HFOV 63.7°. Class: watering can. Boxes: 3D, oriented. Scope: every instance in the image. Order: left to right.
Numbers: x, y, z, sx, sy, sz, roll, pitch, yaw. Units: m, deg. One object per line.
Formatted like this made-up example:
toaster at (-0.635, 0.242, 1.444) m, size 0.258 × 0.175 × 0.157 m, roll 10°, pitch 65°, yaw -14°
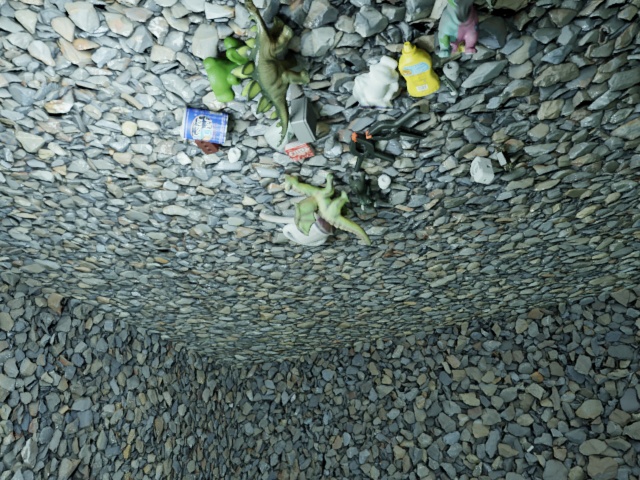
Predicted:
watering can at (-0.075, -0.064, 2.215) m, size 0.222 × 0.106 × 0.343 m, roll -24°, pitch 142°, yaw 31°

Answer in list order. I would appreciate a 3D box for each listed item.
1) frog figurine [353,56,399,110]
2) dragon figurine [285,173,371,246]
frog figurine at (0.174, -0.482, 1.569) m, size 0.137 × 0.125 × 0.157 m, roll 8°, pitch 112°, yaw 1°
dragon figurine at (0.006, -0.100, 1.980) m, size 0.245 × 0.412 × 0.120 m, roll -32°, pitch 174°, yaw -23°
